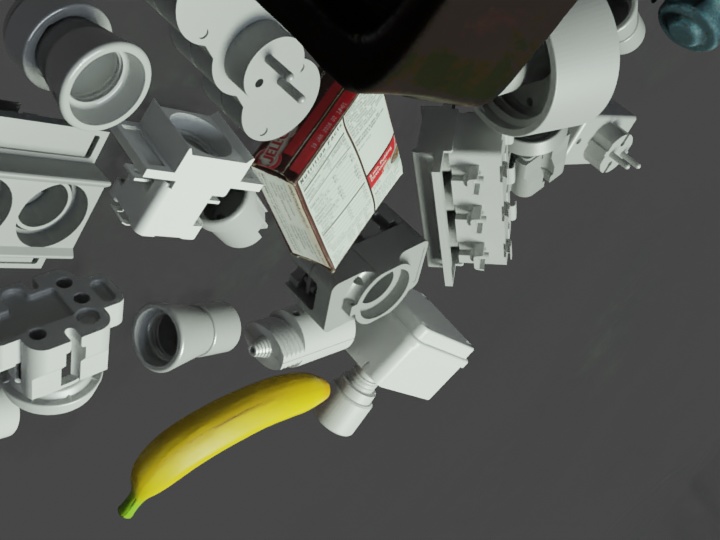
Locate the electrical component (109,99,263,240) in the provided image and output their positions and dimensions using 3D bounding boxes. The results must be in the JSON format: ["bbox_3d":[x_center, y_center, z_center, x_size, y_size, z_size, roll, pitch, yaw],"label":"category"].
[{"bbox_3d":[-0.098,-0.051,0.577,0.081,0.042,0.063,4,129,-49],"label":"electrical component"}]

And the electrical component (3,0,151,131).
[{"bbox_3d":[-0.125,-0.094,0.473,0.045,0.055,0.045,-33,150,-22],"label":"electrical component"}]

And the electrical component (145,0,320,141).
[{"bbox_3d":[-0.053,-0.109,0.532,0.052,0.074,0.138,-42,152,-6],"label":"electrical component"}]

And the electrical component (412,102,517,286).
[{"bbox_3d":[0.077,-0.056,0.762,0.121,0.063,0.078,78,19,-51],"label":"electrical component"}]

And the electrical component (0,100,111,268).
[{"bbox_3d":[-0.179,-0.042,0.460,0.121,0.063,0.078,1,128,-54],"label":"electrical component"}]

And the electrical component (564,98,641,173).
[{"bbox_3d":[0.194,-0.104,0.870,0.083,0.076,0.047,-8,134,-49],"label":"electrical component"}]

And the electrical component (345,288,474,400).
[{"bbox_3d":[0.033,0.053,0.858,0.057,0.078,0.113,-47,152,9],"label":"electrical component"}]

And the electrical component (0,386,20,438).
[{"bbox_3d":[-0.222,0.082,0.592,0.065,0.044,0.044,-12,138,-53],"label":"electrical component"}]

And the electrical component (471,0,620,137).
[{"bbox_3d":[0.103,-0.136,0.677,0.060,0.108,0.108,-21,144,-28],"label":"electrical component"}]

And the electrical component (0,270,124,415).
[{"bbox_3d":[-0.170,0.042,0.591,0.078,0.058,0.057,-22,142,-36],"label":"electrical component"}]

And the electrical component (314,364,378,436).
[{"bbox_3d":[-0.006,0.105,0.914,0.078,0.040,0.040,-55,151,17],"label":"electrical component"}]

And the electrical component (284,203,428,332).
[{"bbox_3d":[0.000,0.000,0.767,0.089,0.056,0.050,-26,146,-32],"label":"electrical component"}]

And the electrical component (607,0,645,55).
[{"bbox_3d":[0.189,-0.184,0.795,0.044,0.044,0.065,-51,157,10],"label":"electrical component"}]

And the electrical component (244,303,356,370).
[{"bbox_3d":[-0.047,0.047,0.779,0.081,0.043,0.043,-17,141,-42],"label":"electrical component"}]

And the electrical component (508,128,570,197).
[{"bbox_3d":[0.124,-0.097,0.806,0.078,0.058,0.057,-35,153,-19],"label":"electrical component"}]

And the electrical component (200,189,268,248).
[{"bbox_3d":[-0.077,-0.037,0.633,0.040,0.040,0.046,-44,157,-4],"label":"electrical component"}]

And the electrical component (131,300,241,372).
[{"bbox_3d":[-0.108,0.039,0.690,0.065,0.044,0.044,-7,134,-56],"label":"electrical component"}]
